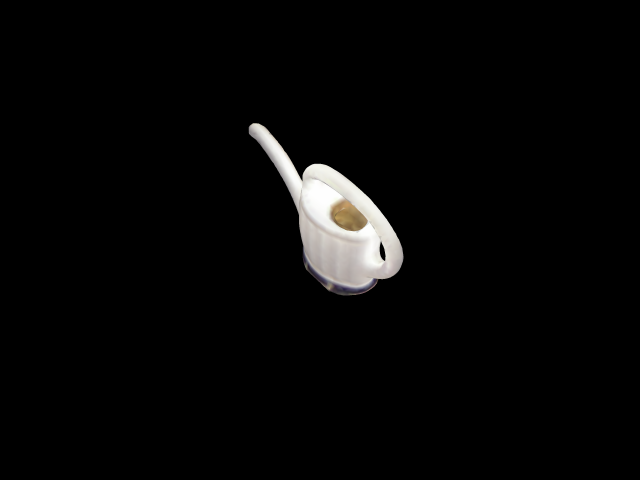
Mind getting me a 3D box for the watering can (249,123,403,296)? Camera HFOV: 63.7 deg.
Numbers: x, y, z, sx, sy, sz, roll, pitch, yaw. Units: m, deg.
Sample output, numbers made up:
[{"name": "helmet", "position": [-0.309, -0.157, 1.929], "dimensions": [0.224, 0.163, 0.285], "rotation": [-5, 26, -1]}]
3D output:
[{"name": "watering can", "position": [0.003, -0.043, 0.850], "dimensions": [0.105, 0.219, 0.352], "rotation": [-32, 55, -25]}]
